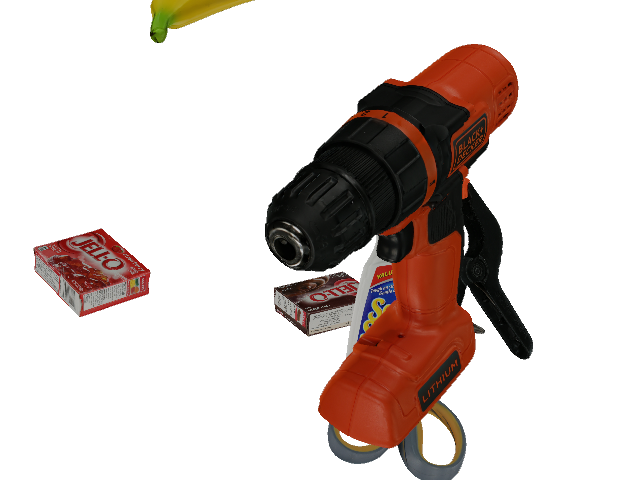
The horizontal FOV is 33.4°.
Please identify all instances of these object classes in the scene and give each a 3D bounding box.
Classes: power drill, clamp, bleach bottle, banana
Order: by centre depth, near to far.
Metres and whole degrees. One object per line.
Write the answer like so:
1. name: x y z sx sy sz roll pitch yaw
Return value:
1. power drill: 0.037 0.013 0.535 0.057 0.188 0.184 25 43 27
2. banana: -0.038 -0.178 0.734 0.197 0.070 0.037 -23 -34 -20
3. clamp: 0.119 0.035 0.926 0.120 0.171 0.039 -15 0 -34
4. bleach bottle: 0.078 0.065 1.166 0.103 0.251 0.068 8 15 19

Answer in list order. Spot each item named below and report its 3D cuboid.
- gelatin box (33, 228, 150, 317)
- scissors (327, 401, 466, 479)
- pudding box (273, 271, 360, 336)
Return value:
1. gelatin box: -0.211 0.027 0.981 0.073 0.030 0.089 -18 40 -36
2. scissors: 0.041 0.094 0.730 0.096 0.016 0.202 -1 30 -12
3. pudding box: 0.008 0.082 1.403 0.113 0.039 0.090 -14 26 -28
